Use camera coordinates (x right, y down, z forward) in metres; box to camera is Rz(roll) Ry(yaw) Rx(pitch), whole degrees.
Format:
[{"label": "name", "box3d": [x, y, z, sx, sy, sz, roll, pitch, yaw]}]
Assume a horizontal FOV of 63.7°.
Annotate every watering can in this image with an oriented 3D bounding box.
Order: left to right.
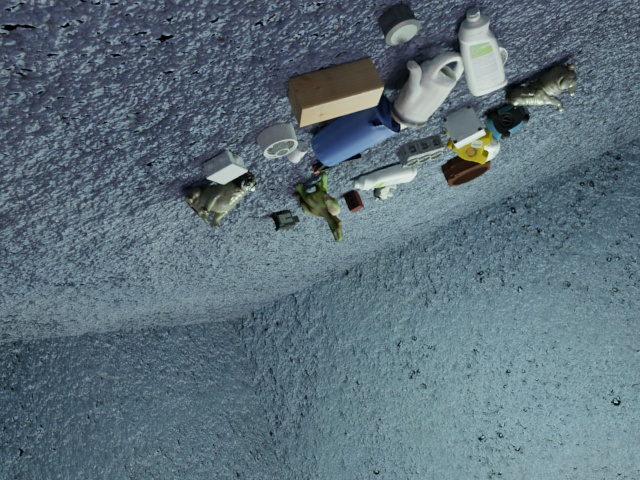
[{"label": "watering can", "box3d": [0.258, -0.388, 1.324, 0.352, 0.105, 0.220, -25, 158, -49]}]

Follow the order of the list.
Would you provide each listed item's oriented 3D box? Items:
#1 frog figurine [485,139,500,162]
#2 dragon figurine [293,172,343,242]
[{"label": "frog figurine", "box3d": [0.634, -0.365, 2.030, 0.137, 0.122, 0.160, -7, -175, 28]}, {"label": "dragon figurine", "box3d": [0.006, -0.095, 1.882, 0.123, 0.246, 0.404, -23, 164, -11]}]
